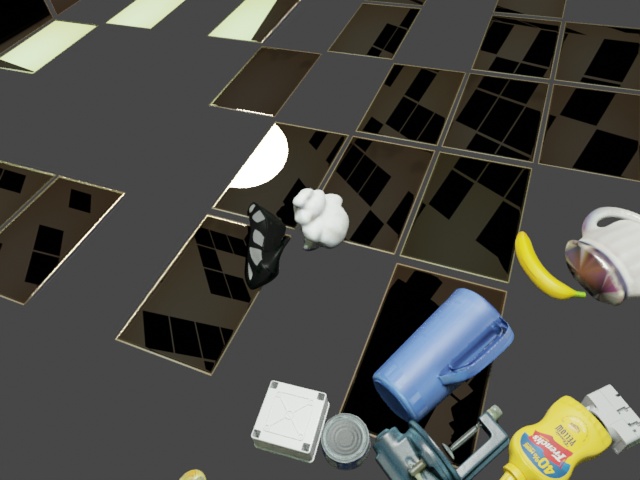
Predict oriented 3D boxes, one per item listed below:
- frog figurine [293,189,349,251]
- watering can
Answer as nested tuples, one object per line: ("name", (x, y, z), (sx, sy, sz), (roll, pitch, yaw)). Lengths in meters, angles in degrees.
("frog figurine", (0.004, -0.059, 1.167), (0.123, 0.140, 0.155), (25, 146, 25))
("watering can", (0.643, 0.063, 1.015), (0.225, 0.355, 0.101), (-21, 138, -10))
